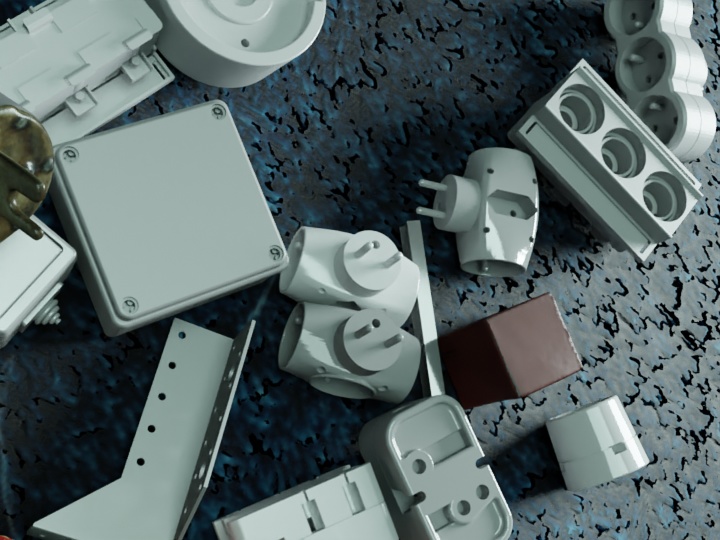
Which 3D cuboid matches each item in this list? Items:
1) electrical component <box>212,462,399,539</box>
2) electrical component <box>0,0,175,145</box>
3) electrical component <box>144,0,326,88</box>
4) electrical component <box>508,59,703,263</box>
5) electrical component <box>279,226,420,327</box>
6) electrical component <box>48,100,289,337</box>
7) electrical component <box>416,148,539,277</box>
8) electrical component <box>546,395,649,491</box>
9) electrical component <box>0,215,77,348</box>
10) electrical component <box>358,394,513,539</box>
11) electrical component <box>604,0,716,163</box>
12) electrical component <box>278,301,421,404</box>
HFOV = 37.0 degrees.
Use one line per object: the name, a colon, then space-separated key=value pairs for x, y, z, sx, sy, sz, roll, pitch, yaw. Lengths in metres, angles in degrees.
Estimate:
electrical component: x=-0.030 y=0.154 z=0.619 sx=0.089 sy=0.050 sz=0.055 roll=-19 pitch=85 yaw=-24
electrical component: x=-0.176 y=-0.116 z=0.617 sx=0.121 sy=0.063 sz=0.078 roll=-39 pitch=93 yaw=-24
electrical component: x=-0.082 y=-0.165 z=0.664 sx=0.108 sy=0.060 sz=0.108 roll=8 pitch=72 yaw=-27
electrical component: x=0.165 y=-0.072 z=0.739 sx=0.121 sy=0.063 sz=0.078 roll=45 pitch=66 yaw=-6
electrical component: x=0.000 y=0.000 z=0.650 sx=0.077 sy=0.079 sz=0.043 roll=18 pitch=67 yaw=-16
electrical component: x=-0.113 y=-0.030 z=0.625 sx=0.109 sy=0.056 sz=0.108 roll=-21 pitch=86 yaw=-24
electrical component: x=0.074 y=-0.041 z=0.708 sx=0.079 sy=0.043 sz=0.077 roll=11 pitch=74 yaw=-19
electrical component: x=0.152 y=0.112 z=0.698 sx=0.055 sy=0.055 sz=0.047 roll=-17 pitch=81 yaw=-24
electrical component: x=-0.200 y=-0.004 z=0.583 sx=0.096 sy=0.061 sz=0.061 roll=41 pitch=67 yaw=-8
electrical component: x=0.042 y=0.127 z=0.648 sx=0.054 sy=0.059 sz=0.095 roll=-24 pitch=87 yaw=-24
electrical component: x=0.229 y=-0.146 z=0.789 sx=0.074 sy=0.052 sz=0.138 roll=1 pitch=77 yaw=-41
electrical component: x=0.000 y=0.046 z=0.639 sx=0.077 sy=0.079 sz=0.044 roll=19 pitch=68 yaw=-17
